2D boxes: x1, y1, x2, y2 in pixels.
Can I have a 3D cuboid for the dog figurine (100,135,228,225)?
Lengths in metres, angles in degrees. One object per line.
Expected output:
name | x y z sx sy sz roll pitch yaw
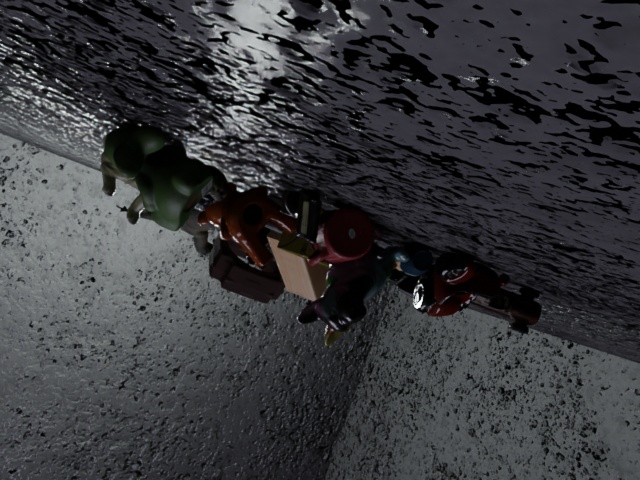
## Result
dog figurine | -0.271 -0.126 0.945 0.191 0.121 0.172 -14 131 20

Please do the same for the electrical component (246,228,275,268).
electrical component | -0.129 -0.014 1.321 0.058 0.134 0.115 20 -139 -39

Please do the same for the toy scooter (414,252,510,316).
toy scooter | 0.253 0.083 0.953 0.135 0.075 0.183 6 147 -9

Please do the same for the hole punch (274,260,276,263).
hole punch | -0.073 -0.007 1.396 0.116 0.092 0.142 -6 -144 -28

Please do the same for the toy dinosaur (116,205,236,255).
toy dinosaur | -0.299 -0.062 1.292 0.472 0.105 0.198 -6 138 32

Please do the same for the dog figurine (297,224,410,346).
dog figurine | 0.041 0.075 0.959 0.108 0.219 0.192 46 164 -25

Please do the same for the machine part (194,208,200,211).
machine part | -0.274 -0.110 1.097 0.243 0.079 0.079 22 176 -24

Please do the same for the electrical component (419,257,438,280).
electrical component | 0.245 0.078 1.041 0.102 0.078 0.045 22 -168 9

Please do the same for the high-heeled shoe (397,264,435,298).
high-heeled shoe | 0.263 0.110 1.215 0.249 0.086 0.145 3 163 -18

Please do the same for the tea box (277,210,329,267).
tea box | -0.002 -0.003 1.064 0.068 0.098 0.169 17 174 31

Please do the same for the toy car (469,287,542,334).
toy car | 0.341 0.117 1.070 0.202 0.089 0.053 21 179 4

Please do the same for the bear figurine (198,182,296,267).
bear figurine | -0.147 -0.039 1.015 0.131 0.120 0.196 45 164 -22

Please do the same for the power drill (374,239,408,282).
power drill | 0.140 0.041 1.215 0.232 0.086 0.207 23 -176 -6

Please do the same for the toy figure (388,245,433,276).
toy figure | 0.168 0.037 1.038 0.064 0.057 0.154 22 176 -10

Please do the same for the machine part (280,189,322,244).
machine part | -0.028 -0.044 0.851 0.039 0.084 0.139 -5 -166 -19

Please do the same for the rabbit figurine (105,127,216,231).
rabbit figurine | -0.264 -0.108 0.822 0.170 0.121 0.159 35 172 -1

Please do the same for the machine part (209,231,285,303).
machine part | -0.186 0.061 1.413 0.201 0.087 0.202 23 -157 -23
